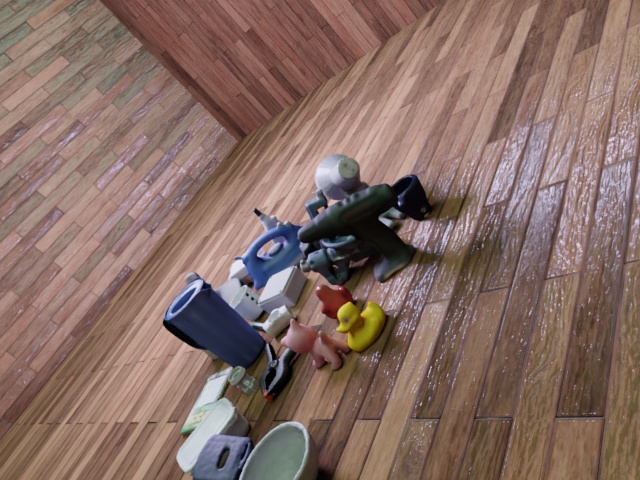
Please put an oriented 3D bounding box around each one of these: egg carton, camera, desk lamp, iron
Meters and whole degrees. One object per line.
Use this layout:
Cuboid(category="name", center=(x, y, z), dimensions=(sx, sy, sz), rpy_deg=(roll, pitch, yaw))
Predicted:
Cuboid(category="egg carton", center=(-0.231, 0.092, 1.863), dimensions=(0.150, 0.069, 0.107), rpy_deg=(-39, 22, 16))
Cuboid(category="camera", center=(0.014, 0.005, 1.530), dimensions=(0.143, 0.101, 0.136), rpy_deg=(-41, 21, 10))
Cuboid(category="desk lamp", center=(0.098, -0.130, 1.469), dimensions=(0.118, 0.214, 0.202), rpy_deg=(-48, 21, -9))
Cuboid(category="iron", center=(-0.125, 0.023, 1.696), dimensions=(0.258, 0.142, 0.118), rpy_deg=(-43, 21, 5))

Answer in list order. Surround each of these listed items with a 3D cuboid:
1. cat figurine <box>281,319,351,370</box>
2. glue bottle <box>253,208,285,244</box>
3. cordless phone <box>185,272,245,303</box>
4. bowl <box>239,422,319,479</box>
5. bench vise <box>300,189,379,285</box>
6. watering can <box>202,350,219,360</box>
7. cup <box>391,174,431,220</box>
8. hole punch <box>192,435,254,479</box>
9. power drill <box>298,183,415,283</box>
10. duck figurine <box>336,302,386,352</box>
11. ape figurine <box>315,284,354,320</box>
Cuboid(category="cat figurine", center=(-0.018, 0.210, 1.187), dimensions=(0.127, 0.118, 0.067), rpy_deg=(-16, 35, 51))
Cuboid(category="glue bottle", center=(-0.147, -0.041, 1.811), dimensions=(0.078, 0.173, 0.037), rpy_deg=(-48, 22, -8))
Cuboid(category="cordless phone", center=(-0.309, 0.153, 1.732), dimensions=(0.147, 0.185, 0.094), rpy_deg=(-34, 24, 26))
Cuboid(category="bowl", center=(-0.058, 0.400, 0.969), dimensions=(0.167, 0.075, 0.167), rpy_deg=(-37, 22, 19))
Cuboid(category="bench vise", center=(0.023, -0.004, 1.364), dimensions=(0.207, 0.220, 0.121), rpy_deg=(-45, 21, -1))
Cuboid(category="watering can", center=(-0.341, 0.239, 1.619), dimensions=(0.101, 0.194, 0.172), rpy_deg=(-49, 22, -10))
Cuboid(category="cup", center=(0.215, -0.086, 1.339), dimensions=(0.091, 0.095, 0.118), rpy_deg=(-34, 24, 26))
Cuboid(category="hole punch", center=(-0.175, 0.431, 1.105), dimensions=(0.101, 0.091, 0.109), rpy_deg=(-28, 27, 36))
Cuboid(category="power drill", center=(0.096, -0.010, 1.256), dimensions=(0.229, 0.209, 0.075), rpy_deg=(-39, 22, 15))
Cuboid(category="duck figurine", center=(0.076, 0.160, 1.152), dimensions=(0.105, 0.086, 0.077), rpy_deg=(-52, 22, -17))
Cuboid(category="ape figurine", center=(0.027, 0.132, 1.284), dimensions=(0.078, 0.092, 0.076), rpy_deg=(-42, 21, 6))
